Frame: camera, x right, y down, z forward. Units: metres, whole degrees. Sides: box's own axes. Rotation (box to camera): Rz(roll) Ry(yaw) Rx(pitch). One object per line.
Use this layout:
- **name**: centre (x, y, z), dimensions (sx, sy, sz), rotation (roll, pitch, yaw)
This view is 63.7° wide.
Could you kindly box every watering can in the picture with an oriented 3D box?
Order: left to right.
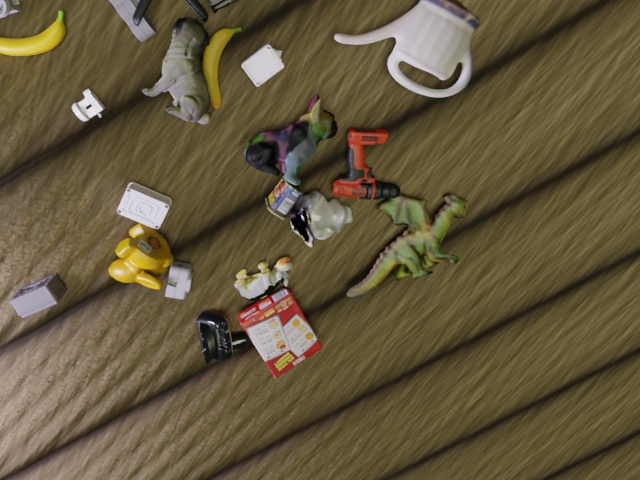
- **watering can**: centre (0.226, -0.477, 1.208), dimensions (0.346, 0.106, 0.222), rotation (22, 107, -17)

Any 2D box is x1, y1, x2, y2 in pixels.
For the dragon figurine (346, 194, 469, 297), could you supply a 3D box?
- **dragon figurine**: centre (0.232, -0.009, 1.427), dimensions (0.410, 0.123, 0.241), rotation (-20, 97, -1)

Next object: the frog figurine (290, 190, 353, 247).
- **frog figurine**: centre (0.004, -0.069, 1.367), dimensions (0.161, 0.122, 0.136), rotation (-29, 110, -35)
